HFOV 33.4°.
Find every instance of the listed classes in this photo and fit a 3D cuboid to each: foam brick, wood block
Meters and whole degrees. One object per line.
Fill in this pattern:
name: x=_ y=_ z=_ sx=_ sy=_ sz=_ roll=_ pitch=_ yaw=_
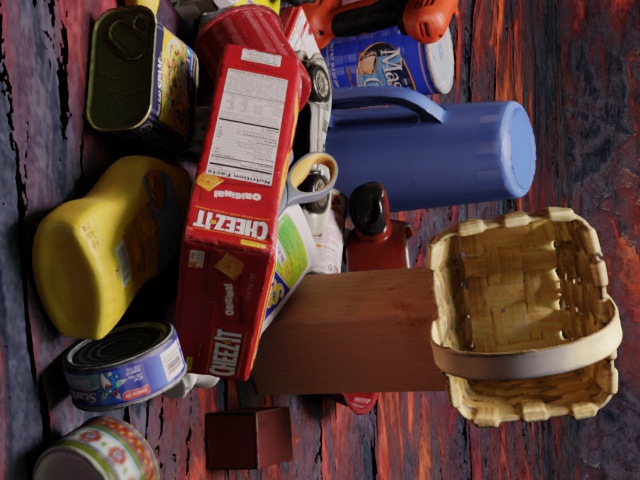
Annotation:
foam brick: x=-0.064 y=0.182 z=0.984 sx=0.051 sy=0.053 sz=0.078 roll=-6 pitch=-8 yaw=22
wood block: x=0.034 y=0.089 z=1.038 sx=0.206 sy=0.091 sz=0.090 roll=-5 pitch=27 yaw=23

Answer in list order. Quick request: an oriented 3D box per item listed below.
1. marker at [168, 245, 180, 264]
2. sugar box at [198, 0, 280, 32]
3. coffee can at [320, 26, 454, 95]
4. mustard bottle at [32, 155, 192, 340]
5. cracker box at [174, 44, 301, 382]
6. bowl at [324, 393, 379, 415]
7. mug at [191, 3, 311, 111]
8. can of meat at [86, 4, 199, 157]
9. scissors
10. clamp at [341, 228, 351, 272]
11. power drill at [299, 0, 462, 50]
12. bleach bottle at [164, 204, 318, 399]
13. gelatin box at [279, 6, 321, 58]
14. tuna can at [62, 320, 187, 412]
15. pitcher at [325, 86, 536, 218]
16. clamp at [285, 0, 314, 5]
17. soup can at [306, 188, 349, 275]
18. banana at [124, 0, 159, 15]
marker: x=-0.115 y=-0.011 z=0.941 sx=0.020 sy=0.020 sz=0.121 roll=0 pitch=26 yaw=21
sugar box: x=-0.074 y=-0.258 z=1.055 sx=0.048 sy=0.176 sz=0.093 roll=-3 pitch=-23 yaw=22
coffee can: x=0.082 y=-0.221 z=1.299 sx=0.140 sy=0.103 sz=0.102 roll=-5 pitch=-2 yaw=23
mustard bottle: x=-0.145 y=-0.011 z=0.814 sx=0.058 sy=0.096 sz=0.191 roll=3 pitch=28 yaw=19
cracker box: x=-0.065 y=-0.022 z=0.844 sx=0.072 sy=0.213 sz=0.164 roll=9 pitch=-41 yaw=-4
bowl: x=0.021 y=0.116 z=1.197 sx=0.055 sy=0.162 sz=0.162 roll=-5 pitch=-2 yaw=22
mug: x=-0.059 y=-0.147 z=0.980 sx=0.093 sy=0.081 sz=0.117 roll=-22 pitch=-30 yaw=-13
can of meat: x=-0.139 y=-0.124 z=0.857 sx=0.057 sy=0.102 sz=0.083 roll=-3 pitch=-13 yaw=20
scissors: x=-0.056 y=-0.041 z=0.987 sx=0.096 sy=0.016 sz=0.201 roll=39 pitch=45 yaw=12
clamp: x=0.039 y=0.043 z=1.278 sx=0.039 sy=0.120 sz=0.171 roll=-13 pitch=-17 yaw=25
power drill: x=0.074 y=-0.281 z=1.234 sx=0.188 sy=0.057 sz=0.184 roll=-5 pitch=37 yaw=24
bleach bottle: x=-0.079 y=0.056 z=0.962 sx=0.068 sy=0.102 sz=0.250 roll=-6 pitch=31 yaw=26
gelatin box: x=-0.028 y=-0.201 z=1.176 sx=0.030 sy=0.073 sz=0.089 roll=-4 pitch=-46 yaw=23
tuna can: x=-0.141 y=0.089 z=0.770 sx=0.086 sy=0.034 sz=0.086 roll=-12 pitch=16 yaw=3
pitcher: x=0.112 y=-0.102 z=1.217 sx=0.243 sy=0.145 sz=0.149 roll=-3 pitch=0 yaw=29
clamp: x=-0.017 y=-0.299 z=1.131 sx=0.036 sy=0.164 sz=0.210 roll=5 pitch=-10 yaw=2
soup can: x=-0.007 y=0.001 z=1.135 sx=0.068 sy=0.102 sz=0.068 roll=5 pitch=-23 yaw=2
banana: x=-0.165 y=-0.268 z=0.855 sx=0.037 sy=0.198 sz=0.069 roll=7 pitch=42 yaw=37
